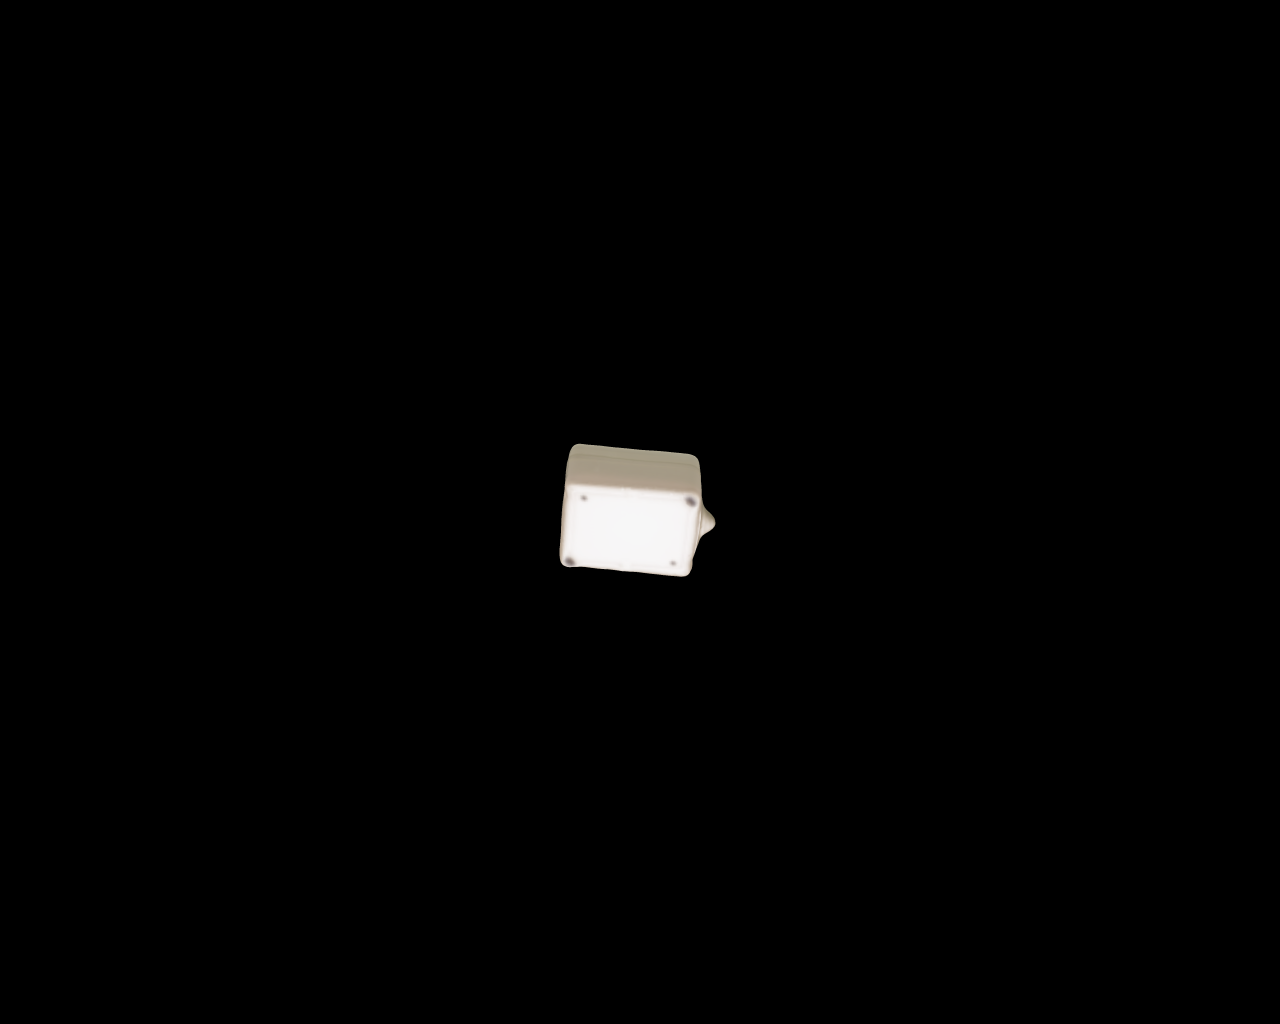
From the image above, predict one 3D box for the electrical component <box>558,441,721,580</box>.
[{"bbox_3d":[0.001,-0.003,0.650,0.096,0.061,0.061,5,31,-3],"label":"electrical component"}]
